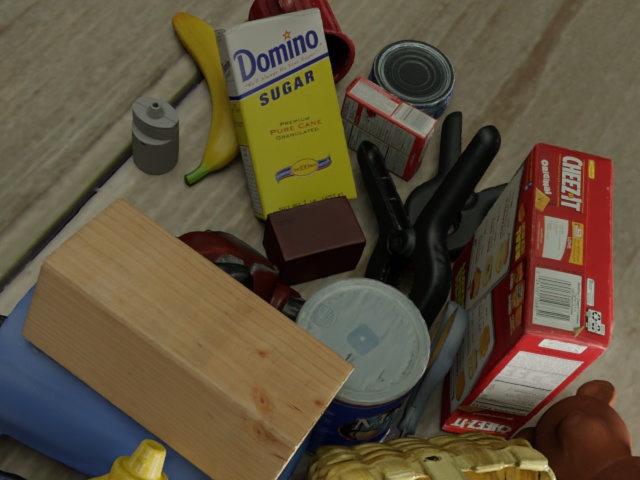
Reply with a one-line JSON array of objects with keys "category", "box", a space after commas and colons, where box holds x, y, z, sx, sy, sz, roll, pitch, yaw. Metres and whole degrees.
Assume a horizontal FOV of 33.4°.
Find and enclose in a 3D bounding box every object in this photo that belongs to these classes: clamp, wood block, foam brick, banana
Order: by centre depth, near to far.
[{"category": "wood block", "box": [-0.093, 0.077, 0.743, 0.206, 0.091, 0.090, 35, 43, 6]}, {"category": "clamp", "box": [0.087, -0.002, 0.928, 0.036, 0.165, 0.210, 15, 73, -38]}, {"category": "foam brick", "box": [-0.006, 0.001, 0.957, 0.078, 0.051, 0.053, -13, 63, -15]}, {"category": "clamp", "box": [0.126, -0.046, 1.010, 0.120, 0.039, 0.171, 42, 64, 19]}, {"category": "banana", "box": [-0.103, -0.145, 1.032, 0.069, 0.037, 0.198, -2, 61, -11]}]

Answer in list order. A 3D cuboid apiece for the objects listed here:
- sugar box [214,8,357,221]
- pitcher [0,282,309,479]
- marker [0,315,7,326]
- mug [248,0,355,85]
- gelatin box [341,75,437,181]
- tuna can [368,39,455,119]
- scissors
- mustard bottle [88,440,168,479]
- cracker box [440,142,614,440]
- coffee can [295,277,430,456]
[{"category": "sugar box", "box": [-0.030, -0.114, 0.967, 0.093, 0.048, 0.176, -16, 104, -16]}, {"category": "pitcher", "box": [-0.141, 0.145, 0.821, 0.243, 0.149, 0.144, 29, 33, 4]}, {"category": "marker", "box": [-0.304, 0.061, 0.899, 0.121, 0.020, 0.020, 17, 60, 1]}, {"category": "mug", "box": [-0.025, -0.205, 1.036, 0.093, 0.117, 0.081, -23, 60, 4]}, {"category": "gelatin box", "box": [0.061, -0.106, 1.014, 0.089, 0.073, 0.030, 32, 60, 11]}, {"category": "tuna can", "box": [0.092, -0.159, 1.070, 0.086, 0.034, 0.086, 3, 61, -6]}, {"category": "scissors", "box": [0.078, 0.135, 0.853, 0.016, 0.096, 0.201, 24, 69, 0]}, {"category": "mustard bottle", "box": [-0.155, 0.227, 0.748, 0.096, 0.058, 0.192, 28, 98, 11]}, {"category": "cracker box", "box": [0.163, 0.049, 0.860, 0.072, 0.214, 0.164, 12, 60, -5]}, {"category": "coffee can", "box": [0.023, 0.106, 0.850, 0.102, 0.140, 0.103, 4, 60, -7]}]
